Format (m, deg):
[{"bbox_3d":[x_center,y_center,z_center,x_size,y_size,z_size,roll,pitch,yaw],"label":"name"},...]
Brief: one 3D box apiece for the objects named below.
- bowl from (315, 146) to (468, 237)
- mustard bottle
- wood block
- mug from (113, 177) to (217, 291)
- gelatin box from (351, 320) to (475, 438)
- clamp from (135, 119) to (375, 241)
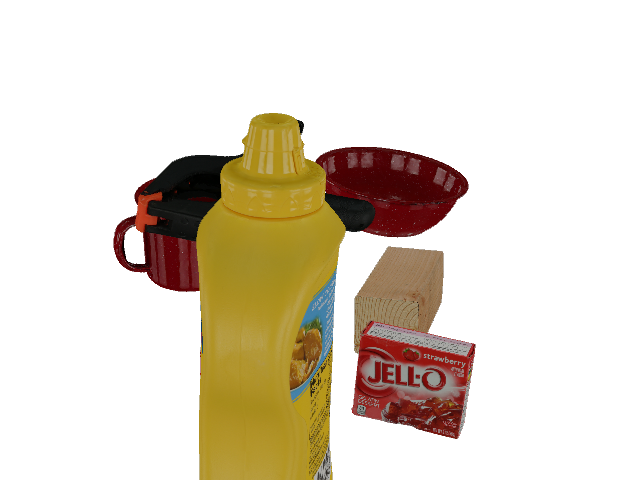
[{"bbox_3d":[0.071,-0.046,1.115,0.162,0.055,0.162,6,23,-3],"label":"bowl"},{"bbox_3d":[-0.021,0.042,0.442,0.058,0.192,0.096,8,24,11],"label":"mustard bottle"},{"bbox_3d":[0.118,0.087,1.556,0.091,0.090,0.205,6,21,15],"label":"wood block"},{"bbox_3d":[-0.130,-0.004,0.963,0.117,0.081,0.093,-15,32,-28],"label":"mug"},{"bbox_3d":[0.072,0.109,0.838,0.089,0.073,0.030,11,23,15],"label":"gelatin box"},{"bbox_3d":[-0.057,-0.043,0.778,0.171,0.039,0.120,-5,39,-25],"label":"clamp"}]
